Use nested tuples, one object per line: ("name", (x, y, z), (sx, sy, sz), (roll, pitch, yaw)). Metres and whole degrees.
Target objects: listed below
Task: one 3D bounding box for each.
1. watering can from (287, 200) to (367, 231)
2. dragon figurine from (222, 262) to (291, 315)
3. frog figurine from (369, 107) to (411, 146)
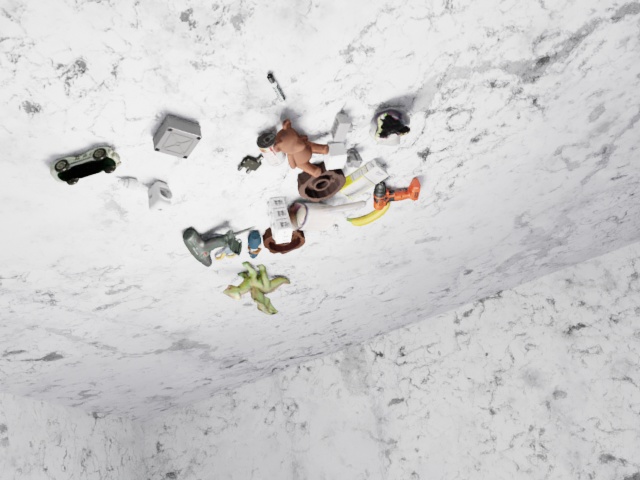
("watering can", (0.006, -0.099, 1.965), (0.224, 0.105, 0.343), (1, 164, -31))
("dragon figurine", (-0.253, 0.232, 2.273), (0.408, 0.248, 0.120), (17, 131, -40))
("frog figurine", (0.231, -0.373, 1.702), (0.137, 0.122, 0.160), (-33, -178, 10))
